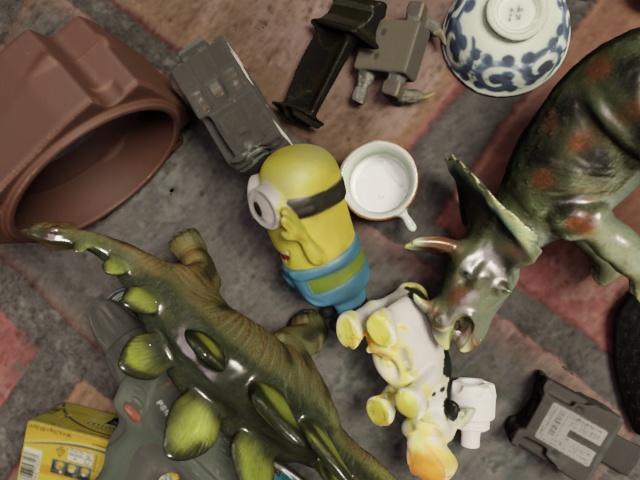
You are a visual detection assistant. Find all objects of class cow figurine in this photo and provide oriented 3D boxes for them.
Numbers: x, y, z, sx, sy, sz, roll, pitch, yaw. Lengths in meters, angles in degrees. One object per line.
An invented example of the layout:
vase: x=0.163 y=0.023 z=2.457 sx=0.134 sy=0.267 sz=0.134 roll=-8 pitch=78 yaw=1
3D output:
cow figurine: x=0.090 y=0.127 z=0.492 sx=0.068 sy=0.098 sz=0.167 roll=-21 pitch=91 yaw=47

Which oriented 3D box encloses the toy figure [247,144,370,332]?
toy figure: x=-0.003 y=-0.003 z=0.499 sx=0.089 sy=0.082 sz=0.180 roll=-44 pitch=122 yaw=-27

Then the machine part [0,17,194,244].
machine part: x=-0.227 y=-0.087 z=0.496 sx=0.201 sy=0.201 sz=0.087 roll=-44 pitch=86 yaw=6

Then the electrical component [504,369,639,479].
electrical component: x=0.242 y=0.183 z=0.500 sx=0.119 sy=0.047 sz=0.075 roll=32 pitch=95 yaw=9

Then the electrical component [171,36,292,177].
electrical component: x=-0.081 y=-0.126 z=0.518 sx=0.058 sy=0.115 sz=0.134 roll=-32 pitch=81 yaw=3

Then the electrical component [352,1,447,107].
electrical component: x=0.079 y=-0.180 z=0.532 sx=0.078 sy=0.045 sz=0.102 roll=11 pitch=88 yaw=37

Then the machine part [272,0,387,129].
machine part: x=0.008 y=-0.178 z=0.533 sx=0.084 sy=0.039 sz=0.138 roll=39 pitch=103 yaw=37

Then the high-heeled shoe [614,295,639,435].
high-heeled shoe: x=0.360 y=0.061 z=0.489 sx=0.145 sy=0.086 sz=0.248 roll=-4 pitch=114 yaw=-26

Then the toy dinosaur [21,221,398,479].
toy dinosaur: x=-0.048 y=0.132 z=0.467 sx=0.471 sy=0.199 sz=0.105 roll=38 pitch=104 yaw=-17

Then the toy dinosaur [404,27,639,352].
toy dinosaur: x=0.227 y=-0.074 z=0.410 sx=0.192 sy=0.131 sz=0.404 roll=35 pitch=120 yaw=1

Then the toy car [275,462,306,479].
toy car: x=-0.084 y=0.297 z=0.521 sx=0.109 sy=0.103 sz=0.161 roll=25 pitch=91 yaw=9

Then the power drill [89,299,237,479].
power drill: x=-0.190 y=0.191 z=0.489 sx=0.232 sy=0.086 sz=0.207 roll=36 pitch=64 yaw=14

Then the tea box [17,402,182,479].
tea box: x=-0.217 y=0.241 z=0.558 sx=0.170 sy=0.068 sz=0.098 roll=13 pitch=91 yaw=7
